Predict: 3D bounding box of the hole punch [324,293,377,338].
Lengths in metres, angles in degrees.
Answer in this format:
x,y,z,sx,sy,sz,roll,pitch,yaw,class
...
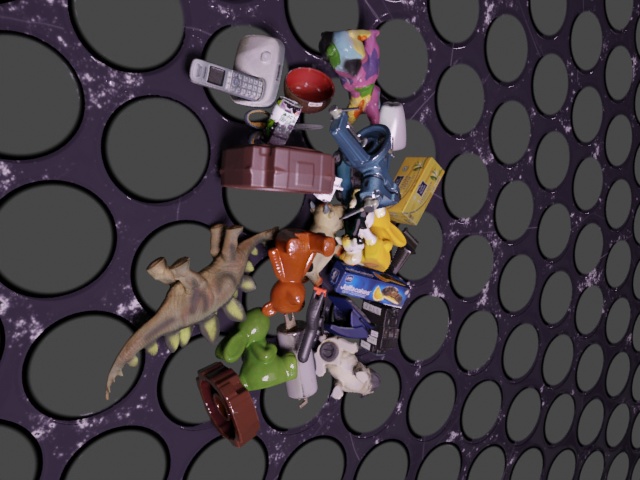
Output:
x,y,z,sx,sy,sz,roll,pitch,yaw,class
0.056,0.199,1.295,0.115,0.142,0.092,44,70,-18,hole punch

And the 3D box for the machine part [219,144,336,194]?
x,y,z,sx,sy,sz,roll,pitch,yaw,class
-0.085,-0.141,1.092,0.201,0.202,0.087,1,93,-35,machine part

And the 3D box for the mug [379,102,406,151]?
x,y,z,sx,sy,sz,roll,pitch,yaw,class
0.178,-0.286,1.323,0.109,0.081,0.107,-55,151,-54,mug

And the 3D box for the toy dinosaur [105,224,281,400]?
x,y,z,sx,sy,sz,roll,pitch,yaw,class
-0.249,0.115,1.073,0.471,0.105,0.198,-36,116,-27,toy dinosaur

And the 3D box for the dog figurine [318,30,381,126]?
x,y,z,sx,sy,sz,roll,pitch,yaw,class
0.080,-0.364,1.225,0.191,0.109,0.219,-35,123,-55,dog figurine

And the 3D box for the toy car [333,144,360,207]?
x,y,z,sx,sy,sz,roll,pitch,yaw,class
0.097,-0.157,1.283,0.109,0.103,0.161,-2,96,-35,toy car

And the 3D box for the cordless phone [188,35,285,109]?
x,y,z,sx,sy,sz,roll,pitch,yaw,class
-0.169,-0.350,1.076,0.184,0.089,0.146,10,92,-32,cordless phone

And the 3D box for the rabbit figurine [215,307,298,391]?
x,y,z,sx,sy,sz,roll,pitch,yaw,class
-0.148,0.236,1.182,0.159,0.121,0.170,-9,85,-27,rabbit figurine

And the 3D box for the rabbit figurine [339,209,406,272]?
x,y,z,sx,sy,sz,roll,pitch,yaw,class
0.143,-0.013,1.335,0.162,0.122,0.173,20,67,-39,rabbit figurine

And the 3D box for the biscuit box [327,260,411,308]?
x,y,z,sx,sy,sz,roll,pitch,yaw,class
0.120,0.107,1.296,0.202,0.063,0.059,15,111,-28,biscuit box

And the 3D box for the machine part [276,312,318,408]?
x,y,z,sx,sy,sz,roll,pitch,yaw,class
-0.053,0.278,1.258,0.079,0.079,0.243,-18,107,-32,machine part

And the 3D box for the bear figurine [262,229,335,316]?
x,y,z,sx,sy,sz,roll,pitch,yaw,class
-0.054,0.078,1.139,0.120,0.132,0.195,2,99,-31,bear figurine

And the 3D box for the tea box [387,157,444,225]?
x,y,z,sx,sy,sz,roll,pitch,yaw,class
0.236,-0.128,1.389,0.068,0.098,0.169,37,74,-35,tea box

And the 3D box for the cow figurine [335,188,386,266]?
x,y,z,sx,sy,sz,roll,pitch,yaw,class
0.084,-0.030,1.225,0.098,0.068,0.167,45,58,-44,cow figurine

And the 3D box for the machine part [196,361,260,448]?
x,y,z,sx,sy,sz,roll,pitch,yaw,class
-0.191,0.338,1.115,0.056,0.180,0.179,-25,111,-31,machine part

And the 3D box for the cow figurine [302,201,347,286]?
x,y,z,sx,sy,sz,roll,pitch,yaw,class
-0.003,-0.004,1.250,0.195,0.086,0.127,-53,128,-16,cow figurine

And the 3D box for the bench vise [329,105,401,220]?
x,y,z,sx,sy,sz,roll,pitch,yaw,class
0.087,-0.178,1.139,0.240,0.129,0.223,45,55,-38,bench vise

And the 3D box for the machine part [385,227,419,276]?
x,y,z,sx,sy,sz,roll,pitch,yaw,class
0.215,0.041,1.438,0.139,0.039,0.084,-55,128,-18,machine part

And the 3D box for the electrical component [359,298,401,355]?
x,y,z,sx,sy,sz,roll,pitch,yaw,class
0.145,0.222,1.367,0.058,0.115,0.134,6,97,-32,electrical component

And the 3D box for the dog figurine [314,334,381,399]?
x,y,z,sx,sy,sz,roll,pitch,yaw,class
0.070,0.316,1.359,0.172,0.121,0.190,69,12,19,dog figurine
